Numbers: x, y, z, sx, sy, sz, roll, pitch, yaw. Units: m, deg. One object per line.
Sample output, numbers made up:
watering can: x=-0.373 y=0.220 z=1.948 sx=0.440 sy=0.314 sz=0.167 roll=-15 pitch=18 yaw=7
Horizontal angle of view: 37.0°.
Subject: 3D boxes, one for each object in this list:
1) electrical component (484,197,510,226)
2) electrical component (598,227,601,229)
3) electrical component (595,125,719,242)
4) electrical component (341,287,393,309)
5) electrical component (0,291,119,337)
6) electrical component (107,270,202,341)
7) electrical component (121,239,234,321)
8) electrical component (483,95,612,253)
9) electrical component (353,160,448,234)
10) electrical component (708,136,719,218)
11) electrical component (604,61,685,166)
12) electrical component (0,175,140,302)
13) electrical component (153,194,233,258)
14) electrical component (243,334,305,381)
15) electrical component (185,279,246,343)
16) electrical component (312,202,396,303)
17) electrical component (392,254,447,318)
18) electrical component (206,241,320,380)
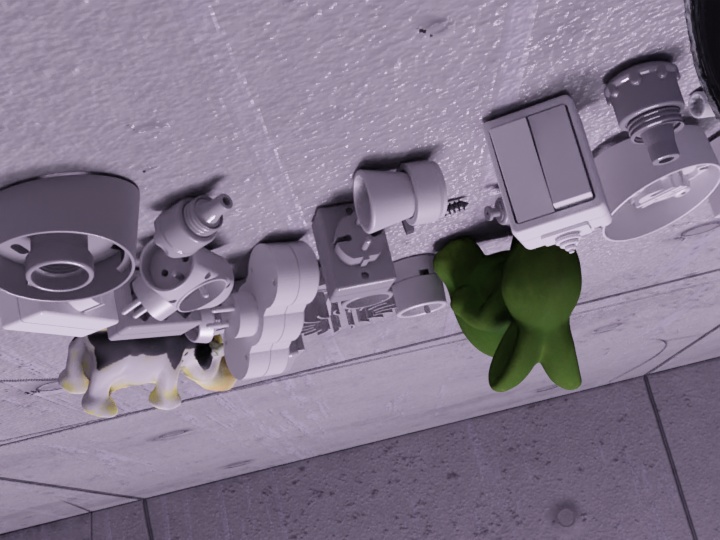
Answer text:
electrical component: x=0.138 y=-0.051 z=0.863 sx=0.078 sy=0.040 sz=0.040 roll=-10 pitch=165 yaw=-17
electrical component: x=0.210 y=-0.055 z=0.911 sx=0.062 sy=0.043 sz=0.043 roll=2 pitch=159 yaw=-44
electrical component: x=0.228 y=-0.069 z=0.831 sx=0.099 sy=0.064 sz=0.099 roll=-13 pitch=166 yaw=-3
electrical component: x=0.000 y=0.000 z=0.897 sx=0.045 sy=0.055 sz=0.045 roll=-13 pitch=166 yaw=-3
electrical component: x=-0.202 y=0.012 z=0.768 sx=0.076 sy=0.047 sz=0.083 roll=-20 pitch=164 yaw=23
electrical component: x=-0.177 y=0.032 z=0.870 sx=0.066 sy=0.047 sz=0.077 roll=-3 pitch=164 yaw=-38
electrical component: x=-0.143 y=0.012 z=0.805 sx=0.079 sy=0.044 sz=0.077 roll=-35 pitch=163 yaw=6
electrical component: x=0.125 y=-0.058 z=0.707 sx=0.062 sy=0.096 sz=0.061 roll=-18 pitch=165 yaw=15
electrical component: x=0.028 y=-0.051 z=0.746 sx=0.055 sy=0.045 sz=0.045 roll=-10 pitch=166 yaw=-15
electrical component: x=0.306 y=-0.078 z=0.875 sx=0.042 sy=0.063 sz=0.081 roll=-9 pitch=165 yaw=-23
electrical component: x=0.185 y=-0.098 z=0.682 sx=0.048 sy=0.062 sz=0.048 roll=-13 pitch=166 yaw=-3
electrical component: x=-0.185 y=-0.023 z=0.662 sx=0.099 sy=0.064 sz=0.099 roll=-7 pitch=153 yaw=-4
electrical component: x=-0.108 y=-0.033 z=0.710 sx=0.061 sy=0.035 sz=0.035 roll=-28 pitch=161 yaw=37
electrical component: x=-0.093 y=0.069 z=1.061 sx=0.061 sy=0.061 sz=0.096 roll=-11 pitch=166 yaw=-13
electrical component: x=-0.125 y=0.037 z=0.943 sx=0.055 sy=0.048 sz=0.066 roll=-14 pitch=168 yaw=-33
electrical component: x=-0.002 y=-0.020 z=0.797 sx=0.047 sy=0.065 sz=0.076 roll=-11 pitch=166 yaw=-13
electrical component: x=0.054 y=0.016 z=1.030 sx=0.055 sy=0.047 sz=0.055 roll=-13 pitch=166 yaw=-3
electrical component: x=-0.089 y=0.036 z=0.877 sx=0.074 sy=0.052 sz=0.138 roll=-6 pitch=137 yaw=-31
